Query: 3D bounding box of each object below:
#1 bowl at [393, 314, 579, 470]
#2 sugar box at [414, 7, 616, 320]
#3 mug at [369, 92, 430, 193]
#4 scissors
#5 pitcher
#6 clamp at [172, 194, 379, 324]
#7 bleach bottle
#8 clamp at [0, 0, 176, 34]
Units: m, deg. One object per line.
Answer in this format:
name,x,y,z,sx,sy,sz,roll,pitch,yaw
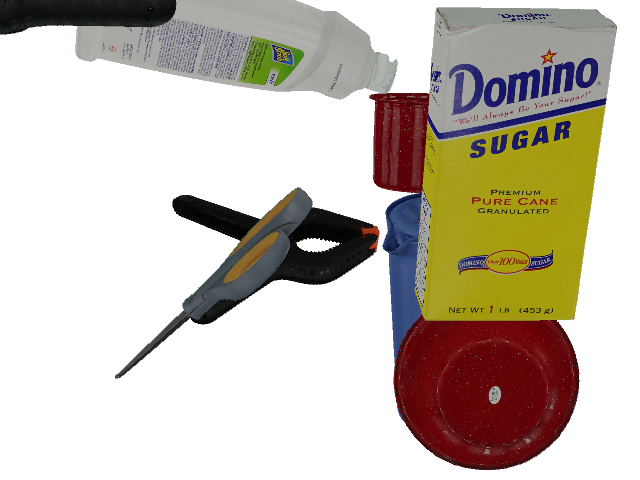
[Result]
bowl,0.143,0.125,0.908,0.162,0.162,0.055,0,5,3
sugar box,0.106,-0.040,0.604,0.093,0.176,0.048,-1,27,-4
mug,0.100,-0.087,0.950,0.117,0.081,0.093,6,13,23
scissors,-0.077,0.044,0.709,0.016,0.202,0.096,41,13,-14
pitcher,0.143,0.075,1.116,0.149,0.243,0.145,2,23,8
clamp,-0.043,0.016,1.068,0.210,0.164,0.036,0,-42,-7
bleach bottle,-0.064,-0.160,0.854,0.250,0.068,0.103,14,-29,-9
clamp,-0.174,-0.140,0.603,0.171,0.039,0.120,-6,23,-14
